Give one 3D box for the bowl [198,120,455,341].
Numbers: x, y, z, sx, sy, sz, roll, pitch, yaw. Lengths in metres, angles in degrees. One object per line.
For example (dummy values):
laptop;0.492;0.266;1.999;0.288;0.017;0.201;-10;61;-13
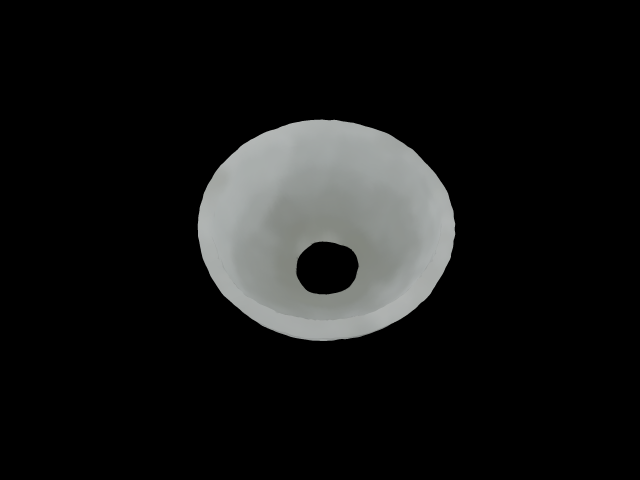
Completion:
bowl;0.004;0.001;0.400;0.167;0.075;0.167;0;60;0
